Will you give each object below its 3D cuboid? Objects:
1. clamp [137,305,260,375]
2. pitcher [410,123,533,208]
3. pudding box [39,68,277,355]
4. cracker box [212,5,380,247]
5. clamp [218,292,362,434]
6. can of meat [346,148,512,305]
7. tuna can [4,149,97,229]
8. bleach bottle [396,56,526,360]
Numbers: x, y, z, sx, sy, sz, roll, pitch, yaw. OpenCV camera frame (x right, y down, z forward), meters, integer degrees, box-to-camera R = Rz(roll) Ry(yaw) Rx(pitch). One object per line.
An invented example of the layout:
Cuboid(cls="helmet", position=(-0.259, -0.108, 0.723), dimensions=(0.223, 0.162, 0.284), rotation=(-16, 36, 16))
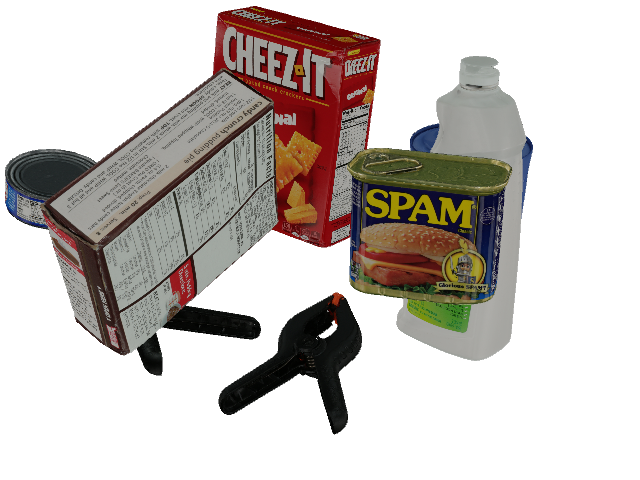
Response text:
Cuboid(cls="clamp", position=(-0.192, 0.085, 1.159), dimensions=(0.210, 0.036, 0.164), rotation=(18, 20, 26))
Cuboid(cls="pitcher", position=(0.157, -0.001, 1.204), dimensions=(0.149, 0.243, 0.145), rotation=(-5, 26, -11))
Cuboid(cls="pudding box", position=(-0.068, -0.012, 0.493), dimensions=(0.039, 0.113, 0.090), rotation=(33, -31, 23))
Cuboid(cls="cracker box", position=(-0.035, -0.117, 1.104), dimensions=(0.164, 0.214, 0.071), rotation=(21, 28, 30))
Cuboid(cls="clamp", position=(-0.002, 0.113, 0.979), dimensions=(0.120, 0.039, 0.171), rotation=(17, 45, 25))
Cuboid(cls="can of meat", position=(0.068, -0.009, 0.690), dimensions=(0.102, 0.084, 0.057), rotation=(7, 24, 15))
Cuboid(cls="tuna can", position=(-0.233, -0.045, 0.939), dimensions=(0.086, 0.034, 0.086), rotation=(8, 32, -6))
Cuboid(cls="bleach bottle", position=(0.118, -0.029, 0.886), dimensions=(0.103, 0.251, 0.067), rotation=(22, 34, 38))
